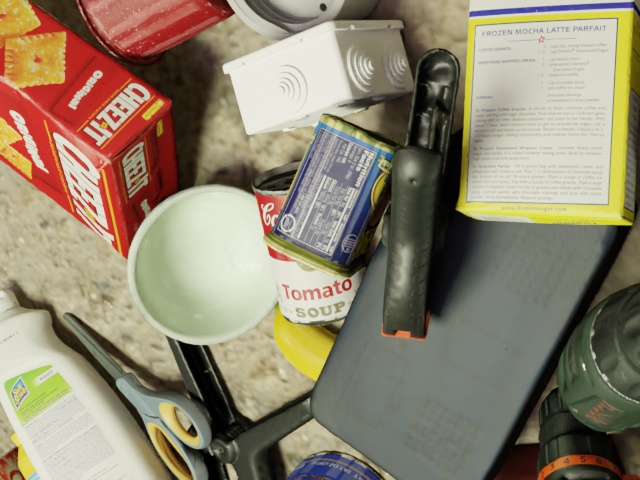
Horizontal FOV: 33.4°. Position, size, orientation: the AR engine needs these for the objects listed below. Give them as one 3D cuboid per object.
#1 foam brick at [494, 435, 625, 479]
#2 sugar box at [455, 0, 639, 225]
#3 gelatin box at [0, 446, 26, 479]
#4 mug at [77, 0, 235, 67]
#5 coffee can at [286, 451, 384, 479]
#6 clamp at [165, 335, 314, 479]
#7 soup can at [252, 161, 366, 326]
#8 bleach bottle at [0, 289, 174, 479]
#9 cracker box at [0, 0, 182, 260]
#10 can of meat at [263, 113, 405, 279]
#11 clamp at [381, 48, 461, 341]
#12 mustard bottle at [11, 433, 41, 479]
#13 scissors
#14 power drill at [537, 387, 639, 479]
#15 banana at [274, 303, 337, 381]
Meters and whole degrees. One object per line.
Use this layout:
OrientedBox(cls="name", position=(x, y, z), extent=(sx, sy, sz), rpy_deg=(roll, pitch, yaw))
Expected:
OrientedBox(cls="foam brick", position=(0.168, 0.174, 0.740), extent=(0.078, 0.051, 0.053), rpy_deg=(-16, 104, 36))
OrientedBox(cls="sugar box", position=(0.129, -0.098, 0.591), extent=(0.093, 0.048, 0.176), rpy_deg=(3, 85, 25))
OrientedBox(cls="gelatin box", position=(-0.288, 0.250, 1.043), extent=(0.030, 0.073, 0.089), rpy_deg=(-34, 92, 20))
OrientedBox(cls="mug", position=(-0.111, -0.177, 0.709), extent=(0.082, 0.117, 0.093), rpy_deg=(-19, 67, 31))
OrientedBox(cls="coffee can", position=(-0.012, 0.245, 0.829), extent=(0.103, 0.140, 0.103), rpy_deg=(14, 119, 26))
OrientedBox(cls="clamp", position=(-0.065, 0.165, 0.886), extent=(0.165, 0.036, 0.210), rpy_deg=(21, 124, 31))
OrientedBox(cls="soup can", position=(-0.005, 0.001, 0.753), extent=(0.069, 0.068, 0.102), rpy_deg=(1, 114, 31))
OrientedBox(cls="bleach bottle", position=(-0.221, 0.150, 0.946), extent=(0.102, 0.068, 0.251), rpy_deg=(-34, 77, 3))
OrientedBox(cls="cracker box", position=(-0.206, -0.096, 0.785), extent=(0.214, 0.072, 0.164), rpy_deg=(37, 158, 12))
OrientedBox(cls="can of meat", position=(0.014, -0.029, 0.656), extent=(0.057, 0.102, 0.084), rpy_deg=(25, 98, 8))
OrientedBox(cls="clamp", position=(0.056, -0.019, 0.603), extent=(0.039, 0.120, 0.171), rpy_deg=(14, 136, 10))
OrientedBox(cls="mustard bottle", position=(-0.230, 0.233, 1.010), extent=(0.191, 0.058, 0.096), rpy_deg=(51, 137, 1))
OrientedBox(cls="scissors", position=(-0.153, 0.122, 0.911), extent=(0.202, 0.016, 0.096), rpy_deg=(52, 140, 12))
OrientedBox(cls="power drill", position=(0.226, 0.162, 0.641), extent=(0.188, 0.184, 0.057), rpy_deg=(-1, 131, 6))
OrientedBox(cls="banana", position=(0.040, 0.086, 0.786), extent=(0.198, 0.037, 0.070), rpy_deg=(15, 119, 25))
